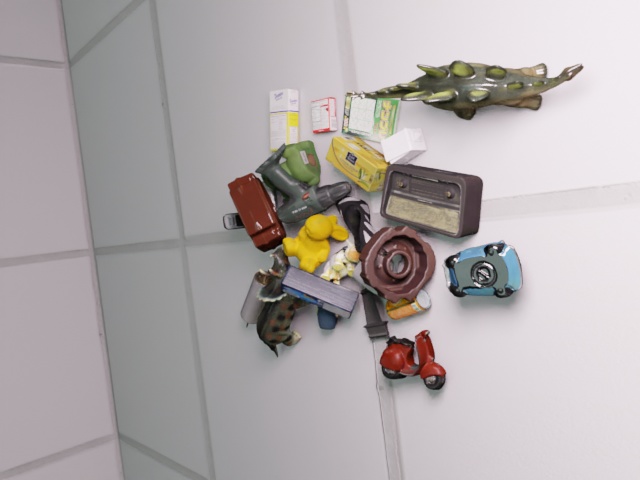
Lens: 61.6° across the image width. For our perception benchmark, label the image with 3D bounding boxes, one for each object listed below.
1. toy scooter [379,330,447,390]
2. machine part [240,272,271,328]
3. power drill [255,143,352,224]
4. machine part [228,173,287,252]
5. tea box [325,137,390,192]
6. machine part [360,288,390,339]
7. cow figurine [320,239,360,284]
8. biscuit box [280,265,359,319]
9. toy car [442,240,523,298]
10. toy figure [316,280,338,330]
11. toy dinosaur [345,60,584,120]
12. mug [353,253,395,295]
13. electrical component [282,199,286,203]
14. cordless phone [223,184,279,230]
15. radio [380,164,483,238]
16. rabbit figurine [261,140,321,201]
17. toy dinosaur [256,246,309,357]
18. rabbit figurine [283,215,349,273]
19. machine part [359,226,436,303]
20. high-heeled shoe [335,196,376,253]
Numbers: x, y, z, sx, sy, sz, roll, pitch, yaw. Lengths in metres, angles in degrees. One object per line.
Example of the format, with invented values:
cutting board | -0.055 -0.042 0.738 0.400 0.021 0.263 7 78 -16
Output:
toy scooter | 0.220 0.274 1.291 0.184 0.075 0.135 4 100 44
machine part | -0.200 0.186 1.735 0.079 0.079 0.243 46 128 33
power drill | -0.055 -0.153 1.414 0.207 0.086 0.232 44 128 -17
machine part | -0.168 -0.074 1.492 0.087 0.201 0.201 -27 81 1
tea box | 0.106 -0.188 1.325 0.170 0.098 0.068 45 126 36
machine part | 0.138 0.189 1.396 0.084 0.039 0.138 -17 85 53
cow figurine | 0.071 0.051 1.417 0.068 0.098 0.167 32 133 -13
biscuit box | -0.002 0.136 1.414 0.203 0.063 0.059 22 152 7
toy car | 0.341 0.062 1.101 0.162 0.103 0.109 -14 88 37
toy figure | 0.021 0.172 1.504 0.058 0.064 0.154 -133 45 -83
toy dinosaur | 0.265 -0.301 1.058 0.472 0.198 0.105 4 96 45
mug | 0.152 0.085 1.339 0.107 0.081 0.109 42 120 22
electrical component | -0.074 -0.096 1.589 0.094 0.021 0.063 9 104 39
cordless phone | -0.219 -0.100 1.631 0.089 0.184 0.146 -6 92 52
radio | 0.246 -0.093 1.203 0.230 0.073 0.131 19 110 44
rabbit figurine | -0.083 -0.186 1.521 0.170 0.121 0.159 -19 104 33
toy dinosaur | -0.125 0.224 1.575 0.131 0.192 0.404 39 122 39
rabbit figurine | -0.003 -0.004 1.430 0.122 0.162 0.173 55 154 27
machine part | 0.174 0.054 1.232 0.056 0.179 0.179 -170 75 -70
high-heeled shoe | 0.078 -0.037 1.343 0.249 0.145 0.086 39 122 35
